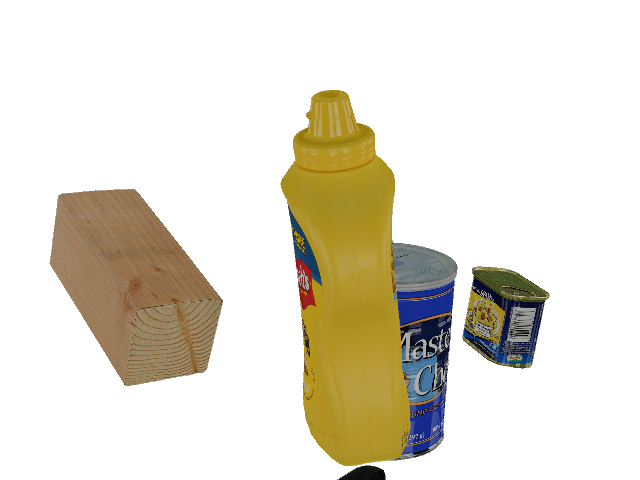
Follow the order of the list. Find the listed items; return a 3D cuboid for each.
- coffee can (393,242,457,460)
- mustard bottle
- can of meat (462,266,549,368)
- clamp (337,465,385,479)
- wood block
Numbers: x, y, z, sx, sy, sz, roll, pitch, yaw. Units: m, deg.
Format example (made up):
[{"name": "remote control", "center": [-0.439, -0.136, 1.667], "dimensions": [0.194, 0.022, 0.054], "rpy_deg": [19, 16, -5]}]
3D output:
[{"name": "coffee can", "center": [0.048, 0.082, 0.819], "dimensions": [0.103, 0.140, 0.103], "rpy_deg": [2, 16, -1]}, {"name": "mustard bottle", "center": [0.013, 0.015, 0.561], "dimensions": [0.058, 0.192, 0.096], "rpy_deg": [-7, 24, -4]}, {"name": "can of meat", "center": [0.202, 0.084, 1.178], "dimensions": [0.057, 0.084, 0.102], "rpy_deg": [3, 15, -20]}, {"name": "clamp", "center": [-0.043, 0.201, 0.657], "dimensions": [0.210, 0.036, 0.164], "rpy_deg": [-3, 28, 2]}, {"name": "wood block", "center": [-0.189, 0.040, 1.063], "dimensions": [0.090, 0.091, 0.206], "rpy_deg": [-6, 35, -34]}]
